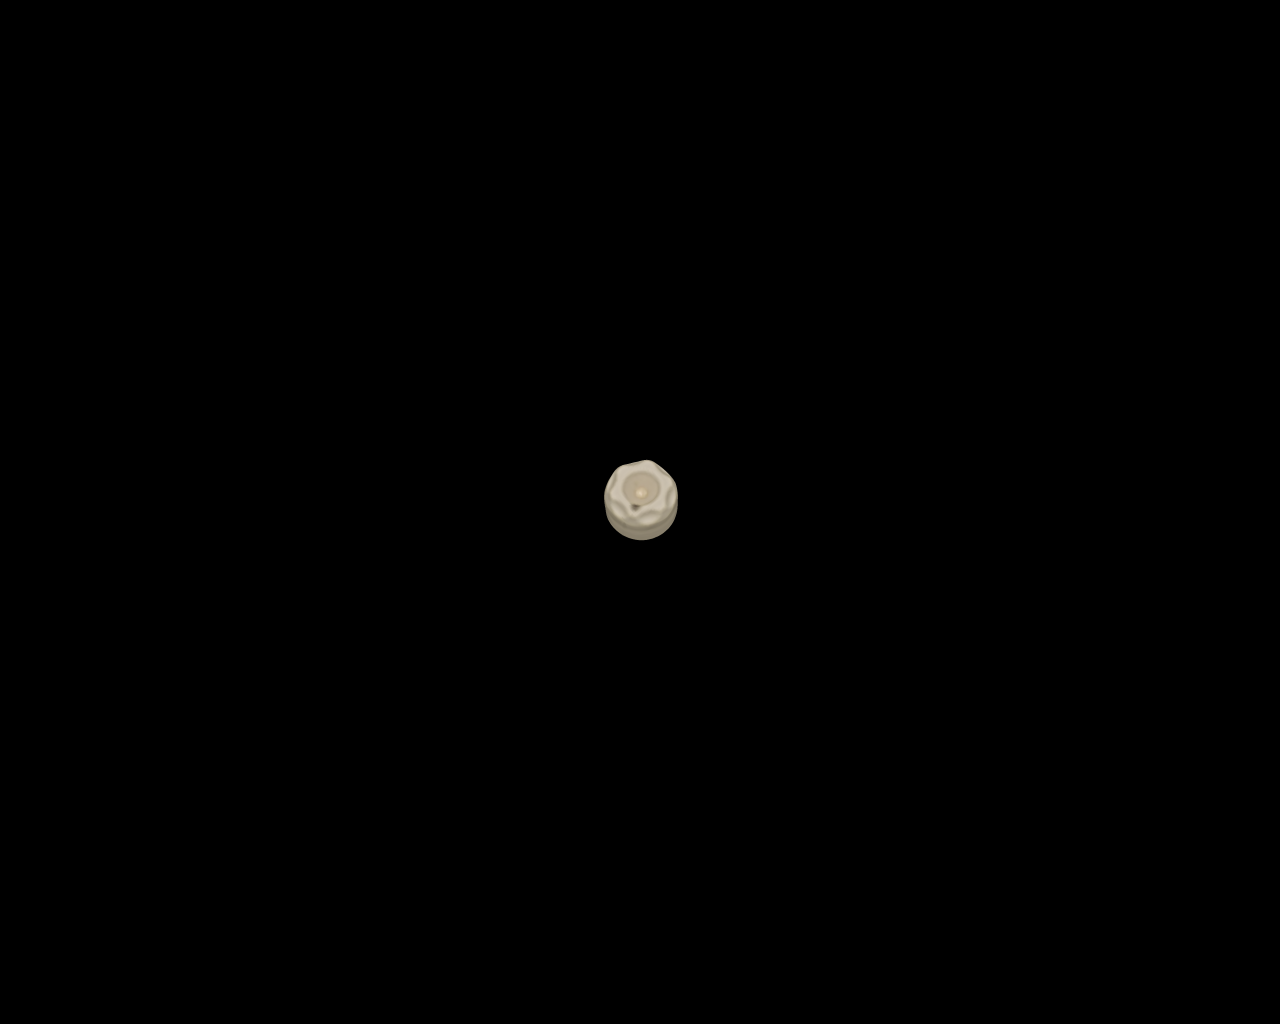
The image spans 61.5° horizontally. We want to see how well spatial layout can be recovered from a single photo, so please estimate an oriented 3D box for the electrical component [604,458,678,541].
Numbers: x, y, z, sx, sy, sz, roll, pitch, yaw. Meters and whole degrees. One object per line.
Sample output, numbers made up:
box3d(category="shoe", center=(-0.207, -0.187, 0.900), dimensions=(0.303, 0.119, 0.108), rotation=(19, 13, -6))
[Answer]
box3d(category="electrical component", center=(0.001, -0.003, 0.650), dimensions=(0.043, 0.043, 0.062), rotation=(0, -23, 0))
